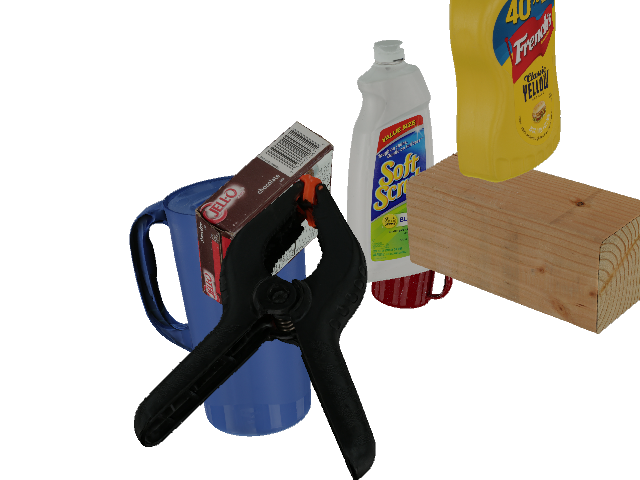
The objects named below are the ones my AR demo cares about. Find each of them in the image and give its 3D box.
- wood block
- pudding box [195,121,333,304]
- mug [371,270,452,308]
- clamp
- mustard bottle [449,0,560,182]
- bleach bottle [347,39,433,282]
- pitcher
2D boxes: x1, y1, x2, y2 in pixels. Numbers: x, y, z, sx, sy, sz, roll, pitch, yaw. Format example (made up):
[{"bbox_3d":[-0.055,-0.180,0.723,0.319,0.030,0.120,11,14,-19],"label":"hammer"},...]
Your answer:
[{"bbox_3d":[0.185,-0.006,0.963,0.206,0.090,0.090,22,39,41],"label":"wood block"},{"bbox_3d":[-0.038,-0.016,0.756,0.039,0.090,0.113,34,57,22],"label":"pudding box"},{"bbox_3d":[0.122,0.042,1.414,0.117,0.081,0.093,18,26,27],"label":"mug"},{"bbox_3d":[-0.011,0.044,0.553,0.120,0.171,0.039,17,-28,11],"label":"clamp"},{"bbox_3d":[0.130,-0.144,0.752,0.058,0.191,0.096,18,38,41],"label":"mustard bottle"},{"bbox_3d":[0.070,-0.085,1.136,0.102,0.251,0.068,-10,23,-13],"label":"bleach bottle"},{"bbox_3d":[-0.083,0.063,1.046,0.144,0.243,0.149,-20,23,-36],"label":"pitcher"}]
